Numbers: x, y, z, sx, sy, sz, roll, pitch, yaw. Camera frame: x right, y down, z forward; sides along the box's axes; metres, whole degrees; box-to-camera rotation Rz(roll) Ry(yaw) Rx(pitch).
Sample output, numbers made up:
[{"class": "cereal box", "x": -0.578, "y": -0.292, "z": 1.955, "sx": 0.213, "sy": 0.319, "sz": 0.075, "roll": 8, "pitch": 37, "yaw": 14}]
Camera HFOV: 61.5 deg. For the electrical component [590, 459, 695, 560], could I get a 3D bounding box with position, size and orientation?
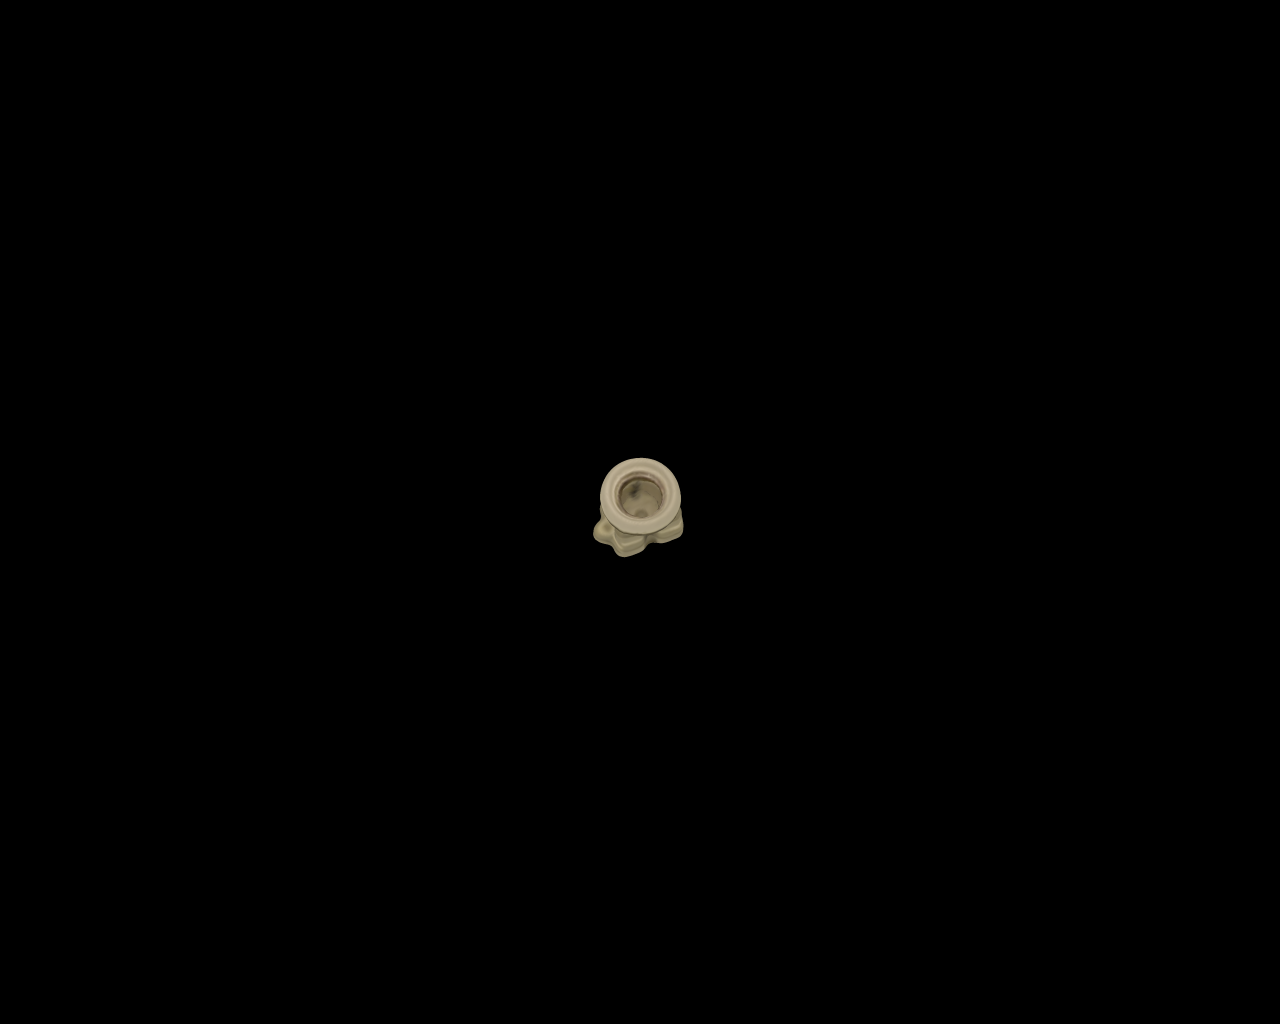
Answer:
[{"class": "electrical component", "x": 0.001, "y": -0.003, "z": 0.650, "sx": 0.066, "sy": 0.048, "sz": 0.055, "roll": -21, "pitch": -18, "yaw": -7}]
